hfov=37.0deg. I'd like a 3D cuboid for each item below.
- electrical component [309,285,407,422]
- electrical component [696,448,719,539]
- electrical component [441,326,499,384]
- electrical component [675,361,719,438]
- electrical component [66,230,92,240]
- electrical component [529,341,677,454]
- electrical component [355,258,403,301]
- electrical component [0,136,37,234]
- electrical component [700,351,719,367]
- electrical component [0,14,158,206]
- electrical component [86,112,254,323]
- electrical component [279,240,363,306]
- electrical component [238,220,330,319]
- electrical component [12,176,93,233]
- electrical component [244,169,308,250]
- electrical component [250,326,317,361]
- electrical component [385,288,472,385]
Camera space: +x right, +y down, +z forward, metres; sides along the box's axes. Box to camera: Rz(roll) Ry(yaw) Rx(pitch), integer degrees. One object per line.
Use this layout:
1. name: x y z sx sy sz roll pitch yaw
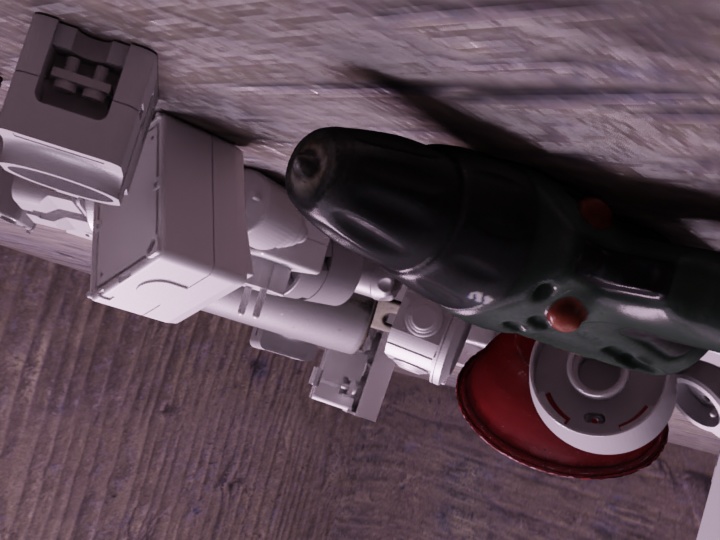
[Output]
1. electrical component: 0.001 0.065 0.951 0.063 0.121 0.079 20 174 -5
2. electrical component: 0.261 0.106 0.610 0.105 0.060 0.186 14 144 19
3. electrical component: 0.088 0.061 0.900 0.066 0.076 0.047 13 172 28
4. electrical component: 0.290 0.096 0.739 0.138 0.074 0.052 39 156 30
5. electrical component: -0.199 -0.041 0.885 0.077 0.043 0.079 17 174 -11
6. electrical component: 0.163 0.072 0.725 0.099 0.099 0.064 14 167 19
7. electrical component: 0.000 0.000 0.788 0.061 0.035 0.035 16 174 21
8. electrical component: -0.248 -0.073 0.697 0.096 0.061 0.062 25 173 -5
9. electrical component: 0.199 0.029 0.498 0.077 0.043 0.079 16 174 -1
10. electrical component: -0.118 -0.062 0.454 0.050 0.055 0.089 17 173 -9
11. electrical component: -0.094 -0.029 0.544 0.061 0.096 0.062 21 142 -41
12. electrical component: -0.031 -0.004 0.743 0.047 0.055 0.055 16 175 -33
13. electrical component: -0.062 -0.006 0.696 0.047 0.076 0.066 21 172 -36
14. electrical component: -0.165 -0.052 0.643 0.057 0.058 0.078 13 159 12
15. electrical component: -0.054 -0.031 0.629 0.040 0.040 0.078 13 173 29
16. electrical component: -0.057 0.031 0.943 0.050 0.089 0.056 18 173 -15
17. electrical component: 0.056 0.043 0.823 0.051 0.080 0.080 21 174 11
